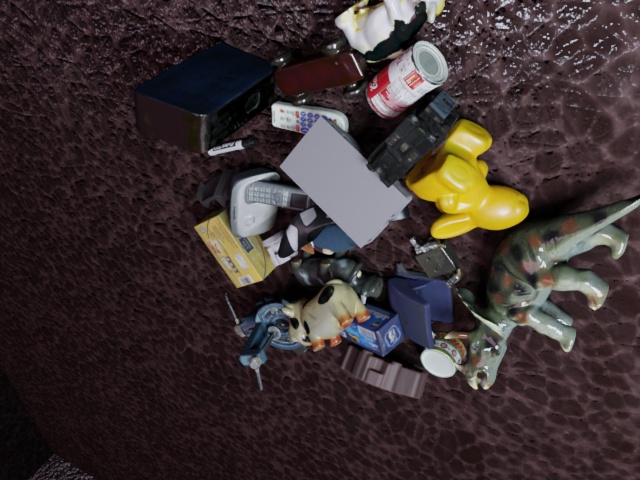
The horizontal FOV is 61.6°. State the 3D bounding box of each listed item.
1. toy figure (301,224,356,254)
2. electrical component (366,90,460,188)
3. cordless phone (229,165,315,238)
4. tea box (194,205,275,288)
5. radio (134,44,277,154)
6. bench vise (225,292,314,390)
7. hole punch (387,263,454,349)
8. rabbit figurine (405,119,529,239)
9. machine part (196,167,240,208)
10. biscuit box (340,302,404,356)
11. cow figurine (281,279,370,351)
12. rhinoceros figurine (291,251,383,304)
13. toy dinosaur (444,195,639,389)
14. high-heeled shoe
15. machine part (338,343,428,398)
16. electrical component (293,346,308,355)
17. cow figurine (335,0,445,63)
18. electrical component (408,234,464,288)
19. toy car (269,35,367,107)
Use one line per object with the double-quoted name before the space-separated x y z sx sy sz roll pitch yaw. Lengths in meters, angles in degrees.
"toy figure" -0.003 -0.003 1.031 0.155 0.064 0.057 -1 127 35
"electrical component" 0.139 -0.153 0.780 0.058 0.115 0.134 42 131 -4
"cordless phone" -0.080 -0.062 1.041 0.184 0.089 0.146 12 130 4
"tea box" -0.181 0.012 1.164 0.098 0.068 0.169 -17 110 42
"radio" -0.174 -0.232 0.863 0.131 0.229 0.073 24 135 14
"bench vise" -0.117 0.194 1.149 0.224 0.241 0.128 -8 114 21
"hole punch" 0.176 0.125 0.987 0.116 0.092 0.142 10 131 34
"rabbit figurine" 0.220 -0.064 0.797 0.173 0.122 0.162 27 139 -11
"machine part" -0.210 -0.104 1.101 0.039 0.084 0.139 23 160 -34
"biscuit box" 0.073 0.159 1.055 0.203 0.063 0.059 15 131 52
"cow figurine" -0.003 0.141 1.022 0.195 0.085 0.127 -47 57 42
"rhinoceros figurine" 0.030 0.071 1.056 0.191 0.073 0.111 9 125 31
"toy dinosaur" 0.319 0.051 0.811 0.192 0.131 0.404 23 125 15
"high-heeled shoe" 0.039 -0.017 0.943 0.145 0.086 0.248 48 114 15
"machine part" 0.126 0.256 1.073 0.179 0.056 0.179 20 175 2
"electrical component" -0.058 0.245 1.286 0.063 0.021 0.094 38 135 4
"cow figurine" 0.111 -0.302 0.722 0.167 0.068 0.098 -13 119 44
"electrical component" 0.203 0.034 0.926 0.078 0.045 0.102 -19 110 41
"toy car" -0.002 -0.256 0.819 0.202 0.053 0.089 8 134 53
